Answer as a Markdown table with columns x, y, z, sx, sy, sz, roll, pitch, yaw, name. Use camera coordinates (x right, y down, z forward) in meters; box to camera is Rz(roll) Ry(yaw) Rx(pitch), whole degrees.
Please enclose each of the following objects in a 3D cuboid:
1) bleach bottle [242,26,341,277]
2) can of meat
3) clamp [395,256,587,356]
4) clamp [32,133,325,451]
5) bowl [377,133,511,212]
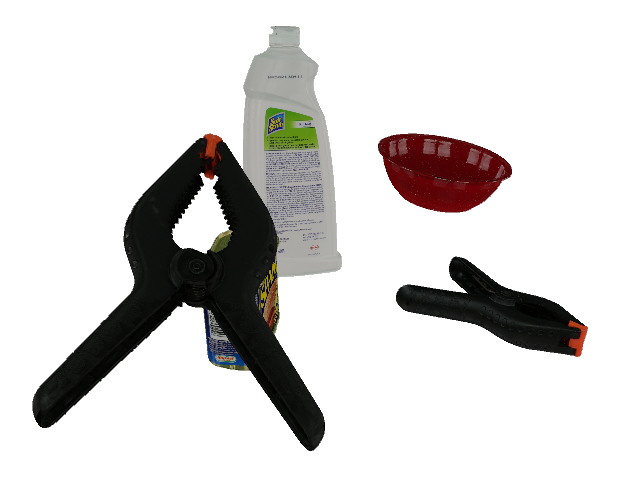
| x | y | z | sx | sy | sz | roll | pitch | yaw | name |
| --- | --- | --- | --- | --- | --- | --- | --- | --- | --- |
| -0.029 | -0.092 | 1.094 | 0.102 | 0.251 | 0.068 | -5 | 16 | -20 | bleach bottle |
| -0.068 | 0.051 | 0.924 | 0.057 | 0.084 | 0.102 | 3 | 29 | 8 | can of meat |
| 0.168 | 0.060 | 0.996 | 0.172 | 0.039 | 0.120 | 20 | 31 | 20 | clamp |
| -0.066 | 0.030 | 0.648 | 0.164 | 0.210 | 0.036 | 12 | -31 | -2 | clamp |
| 0.143 | -0.076 | 1.273 | 0.162 | 0.055 | 0.162 | 8 | 24 | -4 | bowl |
